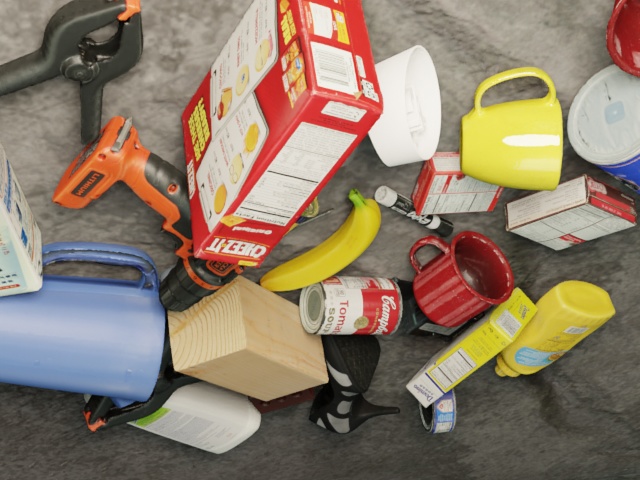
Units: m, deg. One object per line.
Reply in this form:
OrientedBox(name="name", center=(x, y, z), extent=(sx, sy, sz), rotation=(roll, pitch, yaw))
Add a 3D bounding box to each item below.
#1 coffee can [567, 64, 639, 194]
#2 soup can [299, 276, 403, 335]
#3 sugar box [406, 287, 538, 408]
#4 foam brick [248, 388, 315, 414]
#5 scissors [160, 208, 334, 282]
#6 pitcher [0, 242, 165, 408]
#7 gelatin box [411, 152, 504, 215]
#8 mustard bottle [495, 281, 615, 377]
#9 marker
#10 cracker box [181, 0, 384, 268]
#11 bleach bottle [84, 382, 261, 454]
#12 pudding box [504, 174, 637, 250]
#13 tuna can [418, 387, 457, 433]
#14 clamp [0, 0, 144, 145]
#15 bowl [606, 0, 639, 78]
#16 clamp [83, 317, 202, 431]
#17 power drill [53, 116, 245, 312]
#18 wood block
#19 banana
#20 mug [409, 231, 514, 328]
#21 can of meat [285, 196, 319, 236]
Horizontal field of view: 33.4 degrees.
OrientedBox(name="coffee can", center=(0.323, -0.099, 1.043), extent=(0.103, 0.103, 0.140), rotation=(-35, 140, 31))
OrientedBox(name="soup can", center=(0.035, 0.076, 1.239), extent=(0.102, 0.068, 0.069), rotation=(3, 144, -25))
OrientedBox(name="sugar box", center=(0.193, 0.139, 1.362), extent=(0.093, 0.048, 0.176), rotation=(-37, 171, -49))
OrientedBox(name="foam brick", center=(-0.054, 0.185, 1.392), extent=(0.078, 0.051, 0.053), rotation=(-17, 145, 8))
OrientedBox(name="scissors", center=(-0.087, 0.009, 1.130), extent=(0.202, 0.016, 0.096), rotation=(-26, 173, 21))
OrientedBox(name="pitcher", center=(-0.289, 0.086, 1.127), extent=(0.242, 0.149, 0.145), rotation=(8, 156, -22))
OrientedBox(name="gelatin box", center=(0.147, -0.060, 1.113), extent=(0.089, 0.030, 0.073), rotation=(-3, 146, -12))
OrientedBox(name="mustard bottle", center=(0.291, 0.127, 1.401), extent=(0.096, 0.058, 0.192), rotation=(6, 142, -30))
OrientedBox(name="marker", center=(0.105, -0.029, 1.154), extent=(0.020, 0.020, 0.120), rotation=(-34, 140, 30))
OrientedBox(name="cracker box", center=(-0.038, -0.103, 0.877), extent=(0.072, 0.164, 0.214), rotation=(12, 139, -27))
OrientedBox(name="bleach bottle", center=(-0.200, 0.207, 1.372), extent=(0.103, 0.068, 0.250), rotation=(-38, 135, 28))
OrientedBox(name="pudding box", center=(0.273, -0.029, 1.164), extent=(0.089, 0.039, 0.114), rotation=(20, 151, -36))
OrientedBox(name="tuna can", center=(0.162, 0.225, 1.482), extent=(0.033, 0.086, 0.086), rotation=(-4, 145, -9))
OrientedBox(name="clamp", center=(-0.209, -0.148, 0.874), extent=(0.120, 0.039, 0.172), rotation=(8, 138, -35))
OrientedBox(name="bowl", center=(0.318, -0.213, 0.918), extent=(0.162, 0.055, 0.162), rotation=(-8, 146, -5))
OrientedBox(name="clamp", center=(-0.195, 0.153, 1.271), extent=(0.210, 0.036, 0.164), rotation=(-30, 137, -3))
OrientedBox(name="power drill", center=(-0.152, -0.019, 1.008), extent=(0.187, 0.057, 0.185), rotation=(33, 130, -21))
OrientedBox(name="wood block", center=(-0.079, 0.114, 1.211), extent=(0.091, 0.090, 0.205), rotation=(-19, 156, 20))
OrientedBox(name="banana", center=(0.010, 0.006, 1.166), extent=(0.069, 0.037, 0.198), rotation=(24, 135, -22))
OrientedBox(name="mug", center=(0.152, 0.042, 1.222), extent=(0.117, 0.093, 0.082), rotation=(39, 134, -12))
OrientedBox(name="can of meat", center=(-0.067, -0.035, 1.063), extent=(0.101, 0.057, 0.084), rotation=(18, 138, -35))
